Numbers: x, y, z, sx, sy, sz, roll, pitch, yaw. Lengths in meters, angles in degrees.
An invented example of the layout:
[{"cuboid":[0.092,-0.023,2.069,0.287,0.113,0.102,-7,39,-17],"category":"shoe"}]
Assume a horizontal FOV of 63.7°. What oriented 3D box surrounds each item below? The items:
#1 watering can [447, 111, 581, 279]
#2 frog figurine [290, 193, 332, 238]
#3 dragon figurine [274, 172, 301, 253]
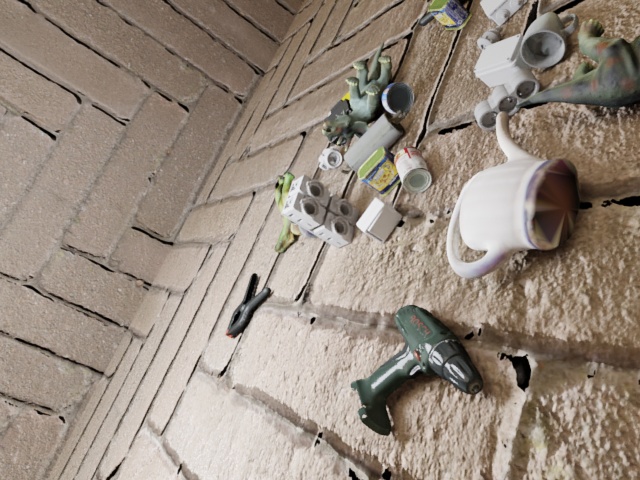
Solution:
[{"cuboid":[0.324,-0.093,0.863,0.224,0.103,0.352,-4,59,59],"category":"watering can"},{"cuboid":[0.004,-0.073,1.454,0.136,0.123,0.160,-60,-12,14],"category":"frog figurine"},{"cuboid":[-0.111,-0.079,1.652,0.408,0.122,0.245,-10,60,70],"category":"dragon figurine"}]
